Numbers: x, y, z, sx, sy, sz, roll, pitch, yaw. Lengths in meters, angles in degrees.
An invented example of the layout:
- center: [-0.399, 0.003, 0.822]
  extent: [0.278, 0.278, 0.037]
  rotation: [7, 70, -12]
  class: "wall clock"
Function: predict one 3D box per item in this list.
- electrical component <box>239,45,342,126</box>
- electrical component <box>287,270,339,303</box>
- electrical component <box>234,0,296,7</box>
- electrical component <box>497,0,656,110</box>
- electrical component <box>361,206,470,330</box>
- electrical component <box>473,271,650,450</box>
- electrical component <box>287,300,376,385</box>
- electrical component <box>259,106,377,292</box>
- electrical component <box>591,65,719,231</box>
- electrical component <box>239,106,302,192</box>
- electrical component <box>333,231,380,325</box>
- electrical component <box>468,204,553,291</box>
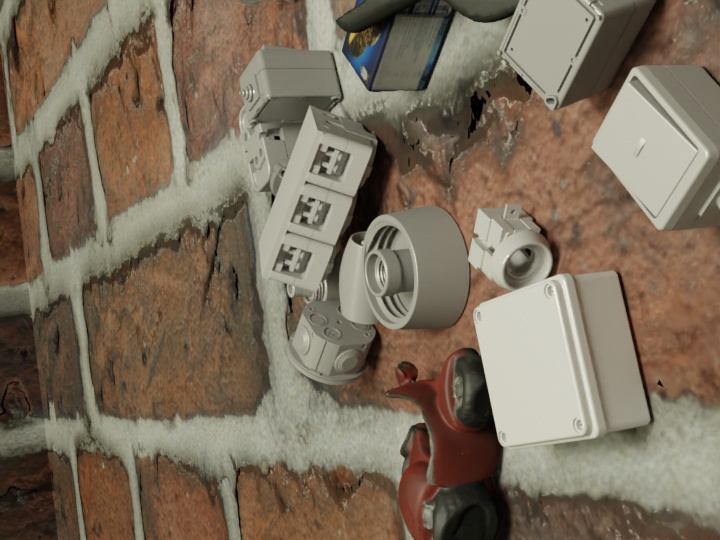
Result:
- center: [-0.077, -0.185, 1.070]
  extent: [0.062, 0.096, 0.061]
  rotation: [-38, 61, 58]
  class: "electrical component"
- center: [-0.042, 0.016, 1.081]
  extent: [0.048, 0.062, 0.048]
  rotation: [21, 114, 60]
  class: "electrical component"
- center: [-0.102, -0.302, 1.111]
  extent: [0.064, 0.081, 0.042]
  rotation: [-9, 84, 25]
  class: "electrical component"
- center: [0.142, -0.161, 0.685]
  extent: [0.061, 0.061, 0.096]
  rotation: [52, 147, 23]
  class: "electrical component"
- center: [0.039, 0.000, 0.922]
  extent: [0.108, 0.060, 0.108]
  rotation: [20, 113, 60]
  class: "electrical component"
- center: [0.138, 0.064, 0.749]
  extent: [0.109, 0.056, 0.108]
  rotation: [-28, 71, 61]
  class: "electrical component"
- center: [-0.027, 0.070, 1.046]
  extent: [0.080, 0.080, 0.051]
  rotation: [55, 136, 43]
  class: "electrical component"
- center: [-0.041, -0.066, 1.015]
  extent: [0.089, 0.062, 0.150]
  rotation: [-107, 37, -66]
  class: "electrical component"
- center: [0.187, -0.067, 0.623]
  extent: [0.096, 0.061, 0.061]
  rotation: [62, 146, 36]
  class: "electrical component"
- center: [-0.086, -0.133, 1.138]
  extent: [0.054, 0.059, 0.095]
  rotation: [-37, 63, 59]
  class: "electrical component"
- center: [0.000, 0.000, 1.017]
  extent: [0.079, 0.043, 0.077]
  rotation: [42, 131, 52]
  class: "electrical component"
- center: [0.112, -0.014, 0.797]
  extent: [0.055, 0.048, 0.066]
  rotation: [-125, 39, -56]
  class: "electrical component"
